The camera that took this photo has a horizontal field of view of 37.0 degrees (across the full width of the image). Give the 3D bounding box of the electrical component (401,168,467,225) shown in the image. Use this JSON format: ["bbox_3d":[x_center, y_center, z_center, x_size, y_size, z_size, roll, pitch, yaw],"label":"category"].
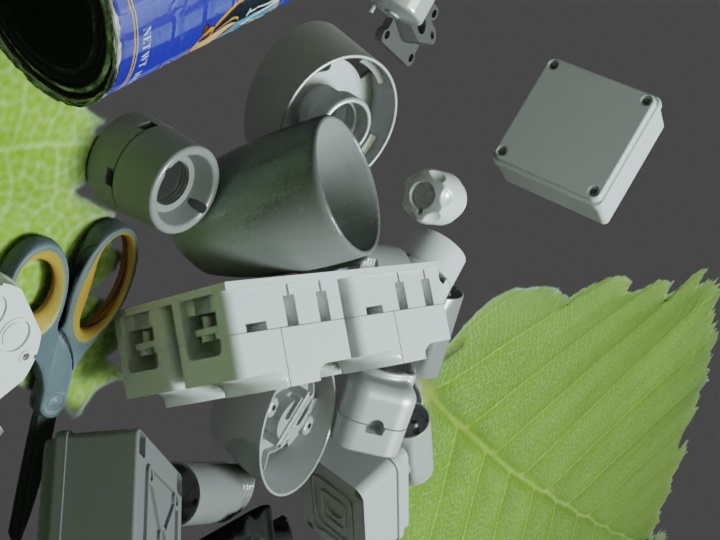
[{"bbox_3d":[0.063,-0.056,0.844,0.062,0.043,0.043,2,112,-59],"label":"electrical component"}]

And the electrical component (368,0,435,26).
[{"bbox_3d":[0.037,-0.194,0.691,0.078,0.040,0.040,-61,151,-1],"label":"electrical component"}]

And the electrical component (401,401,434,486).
[{"bbox_3d":[0.033,0.170,0.983,0.079,0.044,0.077,-43,145,-30],"label":"electrical component"}]

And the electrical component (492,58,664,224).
[{"bbox_3d":[0.189,-0.112,0.929,0.108,0.109,0.056,-59,153,-6],"label":"electrical component"}]

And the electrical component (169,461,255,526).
[{"bbox_3d":[-0.105,0.156,0.755,0.081,0.043,0.043,17,99,-60],"label":"electrical component"}]

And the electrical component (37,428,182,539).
[{"bbox_3d":[-0.141,0.158,0.620,0.108,0.056,0.108,79,7,-64],"label":"electrical component"}]

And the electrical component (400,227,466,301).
[{"bbox_3d":[0.052,-0.001,0.862,0.047,0.055,0.055,-57,150,-17],"label":"electrical component"}]

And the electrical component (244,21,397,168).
[{"bbox_3d":[-0.027,-0.101,0.671,0.099,0.064,0.099,-24,133,-29],"label":"electrical component"}]

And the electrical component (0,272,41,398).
[{"bbox_3d":[-0.195,0.029,0.503,0.080,0.051,0.080,-38,142,-36],"label":"electrical component"}]

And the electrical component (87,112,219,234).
[{"bbox_3d":[-0.109,-0.051,0.575,0.055,0.047,0.055,-38,142,-36],"label":"electrical component"}]

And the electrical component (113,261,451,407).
[{"bbox_3d":[-0.042,0.039,0.659,0.186,0.105,0.060,-6,84,-48],"label":"electrical component"}]

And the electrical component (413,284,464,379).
[{"bbox_3d":[0.047,0.052,0.906,0.079,0.044,0.077,-14,126,-53],"label":"electrical component"}]

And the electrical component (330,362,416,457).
[{"bbox_3d":[0.008,0.094,0.831,0.095,0.054,0.059,-111,-143,-69],"label":"electrical component"}]

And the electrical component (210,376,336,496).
[{"bbox_3d":[-0.057,0.101,0.764,0.099,0.064,0.099,-37,142,-37],"label":"electrical component"}]

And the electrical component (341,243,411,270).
[{"bbox_3d":[0.000,0.000,0.791,0.081,0.043,0.043,5,109,-58],"label":"electrical component"}]

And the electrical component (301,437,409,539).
[{"bbox_3d":[-0.004,0.184,0.903,0.057,0.078,0.113,-37,142,-32],"label":"electrical component"}]
